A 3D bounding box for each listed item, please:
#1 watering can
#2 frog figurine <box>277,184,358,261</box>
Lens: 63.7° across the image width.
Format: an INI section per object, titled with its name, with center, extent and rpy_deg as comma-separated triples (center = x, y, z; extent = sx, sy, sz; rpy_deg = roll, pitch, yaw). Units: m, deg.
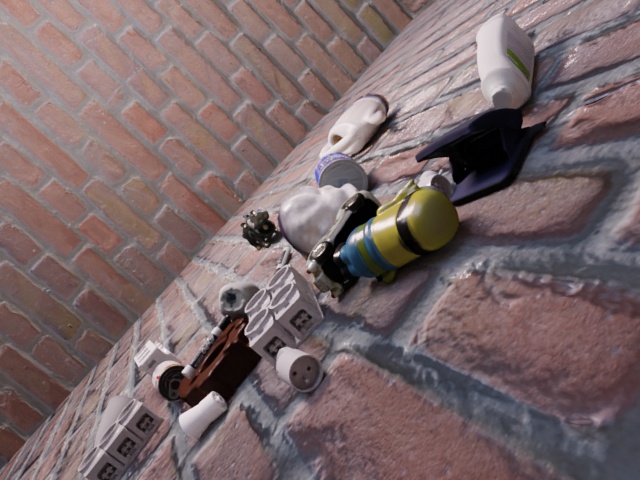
[watering can]
center = 0.119, -0.321, 1.415
extent = 0.228, 0.103, 0.344
rpy_deg = -52, 15, -29
[frog figurine]
center = 0.003, -0.050, 0.996
extent = 0.158, 0.121, 0.140
rpy_deg = -32, 50, 19
